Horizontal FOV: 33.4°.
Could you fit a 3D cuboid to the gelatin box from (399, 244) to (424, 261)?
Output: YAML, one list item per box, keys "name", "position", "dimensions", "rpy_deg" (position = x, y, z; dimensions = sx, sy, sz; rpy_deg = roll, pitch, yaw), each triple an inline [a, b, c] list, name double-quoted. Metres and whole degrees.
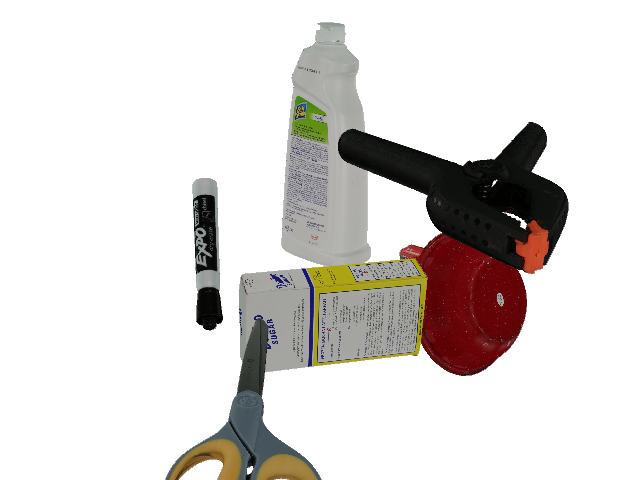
- name: "gelatin box"
  position: [0.138, 0.056, 1.362]
  dimensions: [0.073, 0.089, 0.030]
  rpy_deg: [18, 34, 36]

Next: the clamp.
- name: "clamp"
  position: [0.101, -0.038, 0.742]
  dimensions: [0.164, 0.036, 0.210]
  rpy_deg: [-1, 27, -5]

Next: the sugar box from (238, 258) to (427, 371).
- name: "sugar box"
  position: [0.010, 0.072, 1.027]
  dimensions: [0.176, 0.093, 0.048]
  rpy_deg: [-3, 28, -10]

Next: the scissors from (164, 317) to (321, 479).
- name: "scissors"
  position: [-0.027, 0.108, 0.625]
  dimensions: [0.096, 0.016, 0.201]
  rpy_deg: [13, 31, 13]

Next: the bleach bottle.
- name: "bleach bottle"
  position: [0.011, -0.103, 1.139]
  dimensions: [0.103, 0.251, 0.067]
  rpy_deg: [18, 23, 39]

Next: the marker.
- name: "marker"
  position: [-0.082, 0.009, 0.774]
  dimensions: [0.020, 0.121, 0.020]
  rpy_deg: [-4, -31, -3]

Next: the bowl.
- name: "bowl"
  position: [0.173, 0.065, 1.152]
  dimensions: [0.161, 0.162, 0.055]
  rpy_deg: [0, -6, -40]
